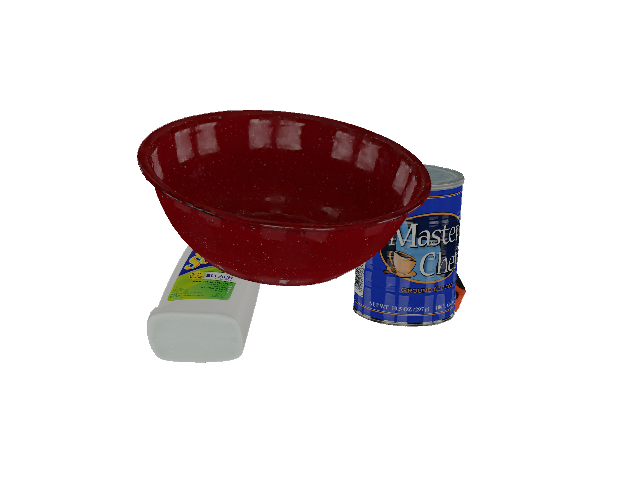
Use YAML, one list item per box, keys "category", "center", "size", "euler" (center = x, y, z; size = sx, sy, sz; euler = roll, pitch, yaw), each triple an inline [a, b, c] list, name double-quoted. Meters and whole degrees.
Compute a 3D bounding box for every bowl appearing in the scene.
- category: "bowl"
  center: [-0.022, -0.020, 0.596]
  size: [0.162, 0.055, 0.162]
  euler: [6, 26, -3]

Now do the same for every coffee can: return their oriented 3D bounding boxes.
- category: "coffee can"
  center: [0.085, 0.002, 1.049]
  size: [0.103, 0.140, 0.103]
  euler: [2, 15, -1]

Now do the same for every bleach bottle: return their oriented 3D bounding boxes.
- category: "bleach bottle"
  center: [-0.114, 0.028, 1.174]
  size: [0.102, 0.068, 0.250]
  euler: [0, 35, 6]

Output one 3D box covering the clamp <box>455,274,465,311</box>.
- category: "clamp"
  center: [0.075, 0.015, 1.245]
  size: [0.164, 0.036, 0.210]
  euler: [-21, 51, -38]
